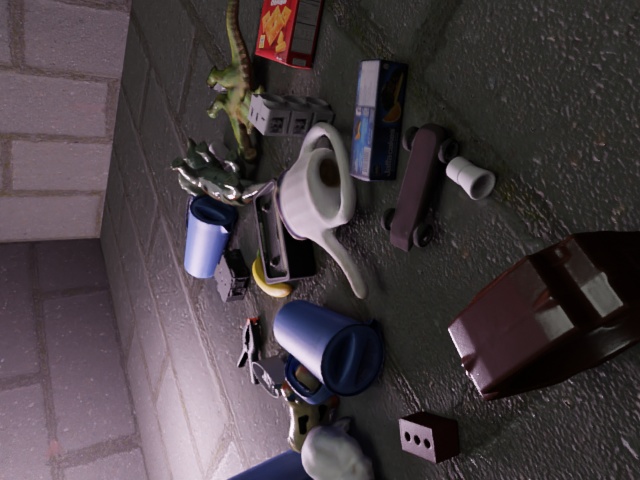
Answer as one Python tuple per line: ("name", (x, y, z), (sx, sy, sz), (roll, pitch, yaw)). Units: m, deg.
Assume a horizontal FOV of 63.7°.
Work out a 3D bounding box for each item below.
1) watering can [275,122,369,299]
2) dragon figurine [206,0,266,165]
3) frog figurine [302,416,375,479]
("watering can", (0.003, -0.051, 1.004), (0.222, 0.104, 0.351), (-24, 71, 57))
("dragon figurine", (-0.182, -0.377, 1.277), (0.246, 0.123, 0.401), (43, 137, 40))
("frog figurine", (0.035, 0.431, 0.969), (0.136, 0.122, 0.163), (-54, 33, 18))
